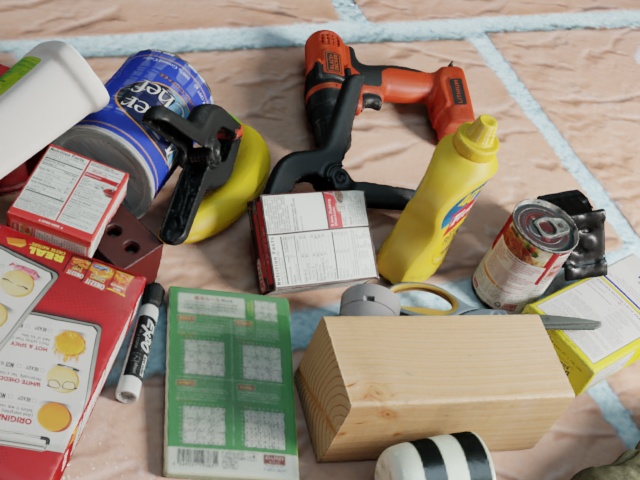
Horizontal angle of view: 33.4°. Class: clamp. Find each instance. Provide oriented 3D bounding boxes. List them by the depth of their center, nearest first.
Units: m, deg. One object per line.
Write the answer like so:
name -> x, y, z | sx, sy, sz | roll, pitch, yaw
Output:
clamp -> -0.110, -0.066, 0.956 | 0.039, 0.120, 0.171 | 7, 14, 18
clamp -> 0.022, -0.051, 1.057 | 0.164, 0.036, 0.209 | 49, 60, -3

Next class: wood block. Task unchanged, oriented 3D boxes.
wood block -> 0.095, 0.124, 0.906 | 0.205, 0.090, 0.091 | 1, 49, -22

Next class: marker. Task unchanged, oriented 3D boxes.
marker -> -0.149, 0.082, 0.890 | 0.020, 0.020, 0.121 | 16, 45, -9

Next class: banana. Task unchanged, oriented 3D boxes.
banana -> -0.091, -0.053, 1.033 | 0.070, 0.037, 0.197 | 10, 42, 11

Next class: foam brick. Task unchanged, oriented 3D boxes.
foam brick -> -0.182, 0.008, 0.922 | 0.078, 0.051, 0.052 | 40, 47, 15

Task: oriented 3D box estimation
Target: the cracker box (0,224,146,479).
cracker box -> -0.246, 0.093, 0.803 | 0.164, 0.072, 0.213 | 20, 45, -3

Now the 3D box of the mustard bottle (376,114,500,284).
mustard bottle -> 0.118, -0.043, 0.997 | 0.058, 0.192, 0.096 | 39, 46, 14

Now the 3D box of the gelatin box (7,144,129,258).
gelatin box -> -0.209, -0.031, 0.888 | 0.073, 0.030, 0.089 | 20, 47, -1

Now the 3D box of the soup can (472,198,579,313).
soup can -> 0.198, 0.018, 1.038 | 0.068, 0.102, 0.068 | 12, 46, -13

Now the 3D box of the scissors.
scissors -> 0.152, 0.088, 0.984 | 0.202, 0.016, 0.096 | 14, 52, 11

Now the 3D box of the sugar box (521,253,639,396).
sugar box -> 0.284, 0.081, 1.058 | 0.175, 0.048, 0.093 | -18, 55, -38

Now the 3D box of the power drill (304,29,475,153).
power drill -> 0.074, -0.149, 1.174 | 0.187, 0.057, 0.184 | 9, 50, -16

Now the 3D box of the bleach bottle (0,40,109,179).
bleach bottle -> -0.296, -0.063, 0.876 | 0.250, 0.103, 0.068 | -44, 117, -18

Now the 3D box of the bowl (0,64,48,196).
bowl -> -0.312, -0.116, 0.980 | 0.162, 0.055, 0.162 | 12, 46, -12

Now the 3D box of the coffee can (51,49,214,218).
coffee can -> -0.172, -0.098, 0.989 | 0.103, 0.103, 0.140 | 26, 44, 1

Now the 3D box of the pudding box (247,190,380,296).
pudding box -> -0.007, 0.001, 0.989 | 0.113, 0.039, 0.090 | -5, 82, -25
